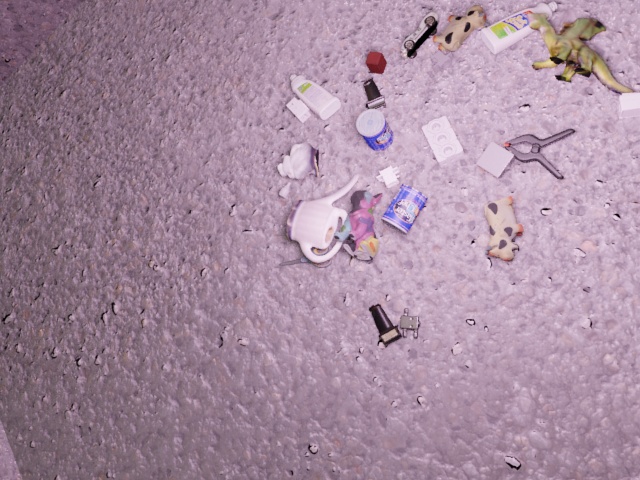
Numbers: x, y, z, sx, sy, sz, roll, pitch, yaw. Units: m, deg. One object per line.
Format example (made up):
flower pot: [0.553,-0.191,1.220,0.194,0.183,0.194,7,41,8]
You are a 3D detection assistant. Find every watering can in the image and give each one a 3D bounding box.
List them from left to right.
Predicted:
watering can: [0.006,-0.093,1.844,0.225,0.103,0.351,14,78,22]

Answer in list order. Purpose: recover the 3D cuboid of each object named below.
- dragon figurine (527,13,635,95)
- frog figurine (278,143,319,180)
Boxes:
dragon figurine: [0.857,-0.632,1.682,0.412,0.121,0.245,28,79,11]
frog figurine: [-0.087,-0.294,1.935,0.159,0.123,0.137,-4,93,9]
